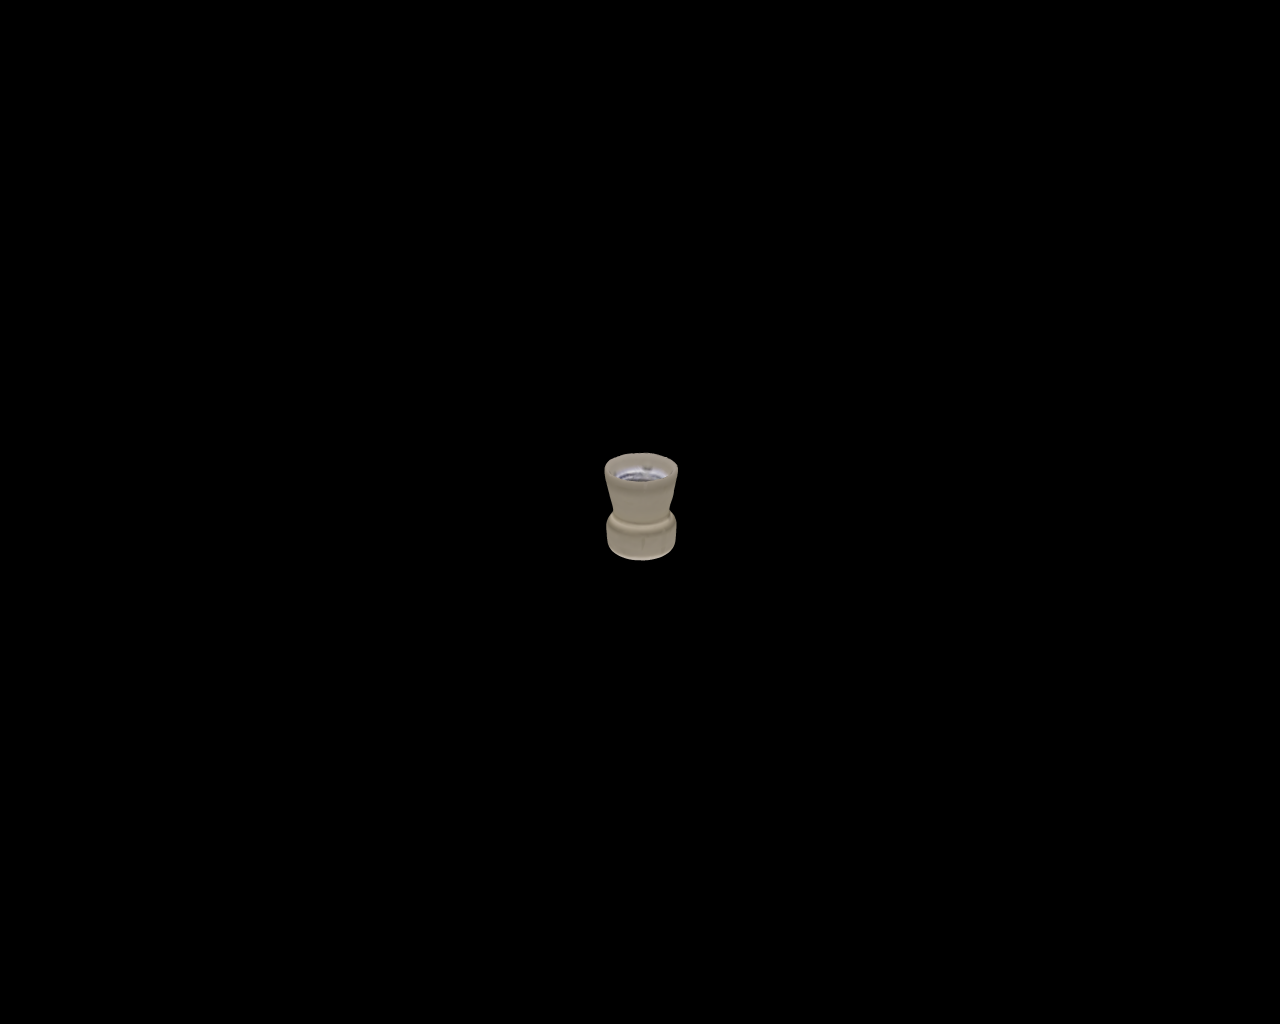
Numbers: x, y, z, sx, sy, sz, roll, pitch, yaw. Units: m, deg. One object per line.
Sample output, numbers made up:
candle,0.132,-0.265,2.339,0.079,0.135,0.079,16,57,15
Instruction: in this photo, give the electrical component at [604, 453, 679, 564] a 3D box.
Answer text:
electrical component,0.001,-0.003,0.650,0.045,0.055,0.045,0,26,0
